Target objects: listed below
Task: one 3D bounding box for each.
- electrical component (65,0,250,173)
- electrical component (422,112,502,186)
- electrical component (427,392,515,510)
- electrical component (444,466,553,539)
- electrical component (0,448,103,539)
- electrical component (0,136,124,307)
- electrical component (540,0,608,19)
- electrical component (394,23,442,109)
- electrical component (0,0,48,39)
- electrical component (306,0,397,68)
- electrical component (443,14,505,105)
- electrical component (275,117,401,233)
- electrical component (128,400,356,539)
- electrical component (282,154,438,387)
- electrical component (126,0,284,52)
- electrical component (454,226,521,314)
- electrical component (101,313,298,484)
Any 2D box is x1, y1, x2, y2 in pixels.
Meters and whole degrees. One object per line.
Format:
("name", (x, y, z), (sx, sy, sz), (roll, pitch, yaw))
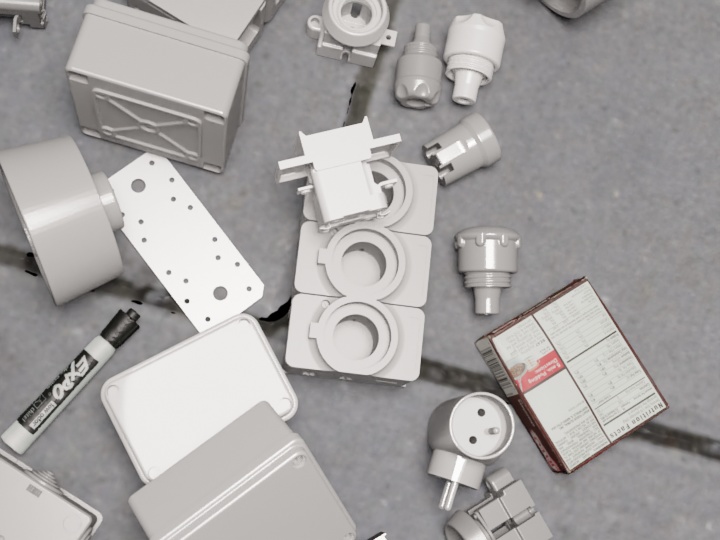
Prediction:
("electrical component", (-0.134, -0.121, 0.726), (0.109, 0.108, 0.056), (16, 73, -4))
("electrical component", (0.074, -0.087, 0.784), (0.046, 0.040, 0.040), (-30, 84, -5))
("electrical component", (0.068, 0.123, 0.724), (0.043, 0.077, 0.079), (19, 78, -3))
("electrical component", (0.092, 0.177, 0.733), (0.055, 0.048, 0.066), (-27, 84, -19))
("electrical component", (-0.228, 0.173, 0.693), (0.100, 0.048, 0.099), (33, 75, -1))
("electrical component", (-0.191, -0.036, 0.708), (0.060, 0.108, 0.108), (-22, 83, -17))
("electrical component", (0.146, -0.236, 0.789), (0.060, 0.108, 0.108), (-38, 86, -6))
("electrical component", (0.044, -0.152, 0.794), (0.035, 0.035, 0.061), (7, 77, -6))
("electrical component", (-0.254, -0.199, 0.762), (0.064, 0.042, 0.081), (2, 80, -10))
("electrical component", (-0.005, -0.179, 0.782), (0.066, 0.055, 0.048), (12, 78, -5))
("electrical component", (0.082, -0.154, 0.795), (0.043, 0.043, 0.062), (13, 80, -5))
("electrical component", (-0.012, -0.060, 0.701), (0.081, 0.042, 0.063), (-14, 83, -9))
("electrical component", (-0.072, 0.157, 0.682), (0.109, 0.108, 0.056), (-36, 42, -12))
("electrical component", (0.000, 0.000, 0.746), (0.089, 0.061, 0.150), (7, 78, -6))
("electrical component", (-0.092, -0.228, 0.778), (0.089, 0.061, 0.150), (32, 77, -1))
("electrical component", (0.091, 0.001, 0.768), (0.048, 0.048, 0.062), (1, 86, -7))
("electrical component", (-0.106, 0.087, 0.719), (0.113, 0.057, 0.078), (-27, 84, -11))
